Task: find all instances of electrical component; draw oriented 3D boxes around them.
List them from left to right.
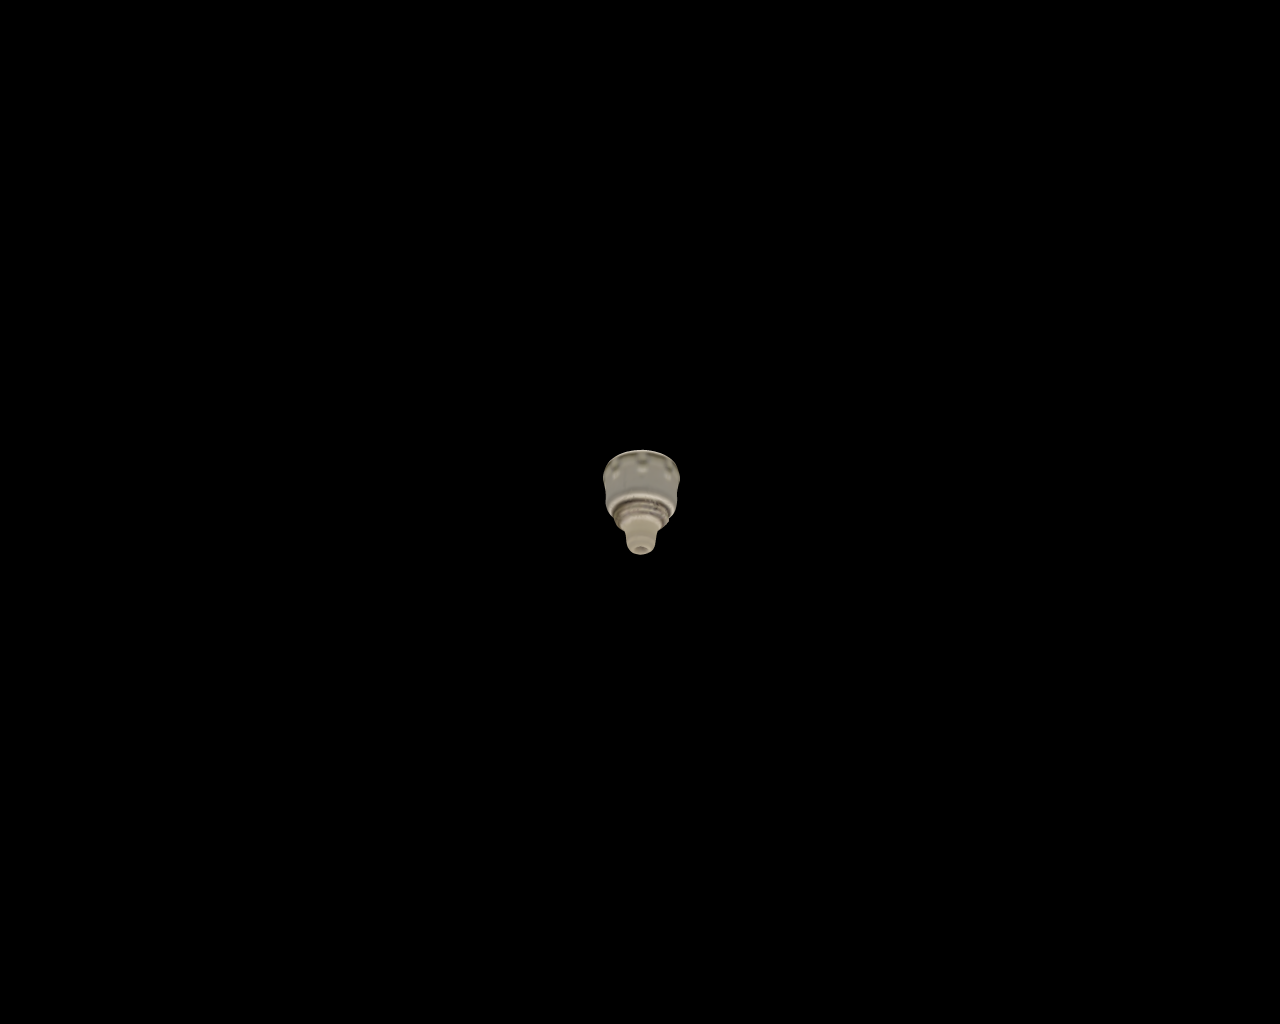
[{"bbox_3d":[0.001,-0.003,0.650,0.048,0.062,0.048,0,-31,0],"label":"electrical component"}]
